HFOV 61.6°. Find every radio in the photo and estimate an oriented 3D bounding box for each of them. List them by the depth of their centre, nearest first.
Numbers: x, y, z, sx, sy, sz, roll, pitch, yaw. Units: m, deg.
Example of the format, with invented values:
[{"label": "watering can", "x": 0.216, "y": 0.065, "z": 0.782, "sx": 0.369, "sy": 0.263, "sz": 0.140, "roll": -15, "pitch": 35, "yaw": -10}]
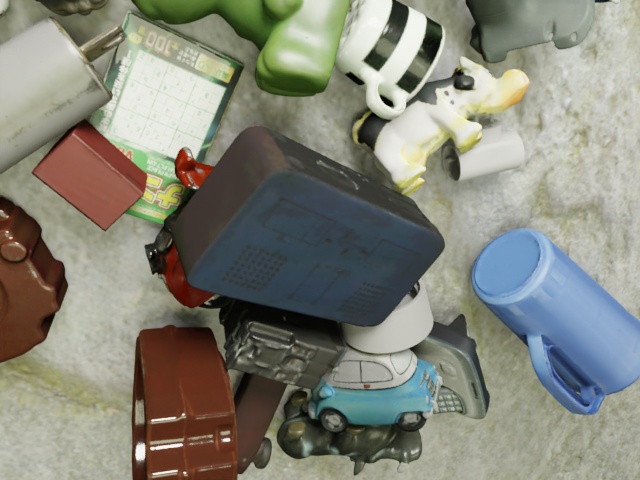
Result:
[{"label": "radio", "x": -0.001, "y": -0.001, "z": 0.486, "sx": 0.229, "sy": 0.073, "sz": 0.131, "roll": 18, "pitch": 119, "yaw": -40}]

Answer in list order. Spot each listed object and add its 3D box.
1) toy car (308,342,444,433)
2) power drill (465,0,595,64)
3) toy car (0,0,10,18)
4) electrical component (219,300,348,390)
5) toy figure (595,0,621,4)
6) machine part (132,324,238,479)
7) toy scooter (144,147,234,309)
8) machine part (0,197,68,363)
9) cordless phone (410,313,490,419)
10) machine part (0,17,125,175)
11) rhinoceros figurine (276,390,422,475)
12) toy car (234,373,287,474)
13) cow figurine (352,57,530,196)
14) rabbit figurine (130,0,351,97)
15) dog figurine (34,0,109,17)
[{"label": "toy car", "x": 0.058, "y": 0.159, "z": 0.636, "sx": 0.162, "sy": 0.109, "sz": 0.102, "roll": -5, "pitch": 115, "yaw": 26}, {"label": "power drill", "x": 0.158, "y": -0.240, "z": 0.429, "sx": 0.207, "sy": 0.232, "sz": 0.086, "roll": 28, "pitch": 67, "yaw": -47}, {"label": "toy car", "x": -0.280, "y": -0.246, "z": 0.357, "sx": 0.073, "sy": 0.056, "sz": 0.201, "roll": -17, "pitch": 122, "yaw": -8}, {"label": "electrical component", "x": -0.039, "y": 0.099, "z": 0.589, "sx": 0.134, "sy": 0.115, "sz": 0.058, "roll": 19, "pitch": 114, "yaw": -26}, {"label": "toy figure", "x": 0.232, "y": -0.273, "z": 0.506, "sx": 0.154, "sy": 0.058, "sz": 0.064, "roll": 29, "pitch": 88, "yaw": -27}, {"label": "machine part", "x": -0.147, "y": 0.207, "z": 0.561, "sx": 0.087, "sy": 0.202, "sz": 0.200, "roll": 2, "pitch": 116, "yaw": -21}, {"label": "toy scooter", "x": -0.107, "y": -0.018, "z": 0.518, "sx": 0.184, "sy": 0.075, "sz": 0.135, "roll": -49, "pitch": 134, "yaw": 9}, {"label": "machine part", "x": -0.333, "y": 0.044, "z": 0.499, "sx": 0.179, "sy": 0.056, "sz": 0.179, "roll": -8, "pitch": 121, "yaw": -13}, {"label": "cordless phone", "x": 0.122, "y": 0.182, "z": 0.716, "sx": 0.184, "sy": 0.089, "sz": 0.146, "roll": -15, "pitch": 124, "yaw": 13}, {"label": "machine part", "x": -0.254, "y": -0.095, "z": 0.416, "sx": 0.243, "sy": 0.079, "sz": 0.079, "roll": -39, "pitch": 123, "yaw": -10}, {"label": "rhinoceros figurine", "x": 0.038, "y": 0.257, "z": 0.700, "sx": 0.190, "sy": 0.073, "sz": 0.112, "roll": 3, "pitch": 118, "yaw": 0}, {"label": "toy car", "x": -0.082, "y": 0.202, "z": 0.668, "sx": 0.089, "sy": 0.053, "sz": 0.202, "roll": 17, "pitch": 107, "yaw": -20}, {"label": "cow figurine", "x": 0.119, "y": -0.128, "z": 0.539, "sx": 0.167, "sy": 0.068, "sz": 0.098, "roll": -38, "pitch": 78, "yaw": 6}, {"label": "rabbit figurine", "x": -0.061, "y": -0.202, "z": 0.420, "sx": 0.170, "sy": 0.121, "sz": 0.159, "roll": 14, "pitch": 108, "yaw": -9}, {"label": "dog figurine", "x": -0.162, "y": -0.274, "z": 0.371, "sx": 0.172, "sy": 0.121, "sz": 0.190, "roll": -29, "pitch": 144, "yaw": -12}]
